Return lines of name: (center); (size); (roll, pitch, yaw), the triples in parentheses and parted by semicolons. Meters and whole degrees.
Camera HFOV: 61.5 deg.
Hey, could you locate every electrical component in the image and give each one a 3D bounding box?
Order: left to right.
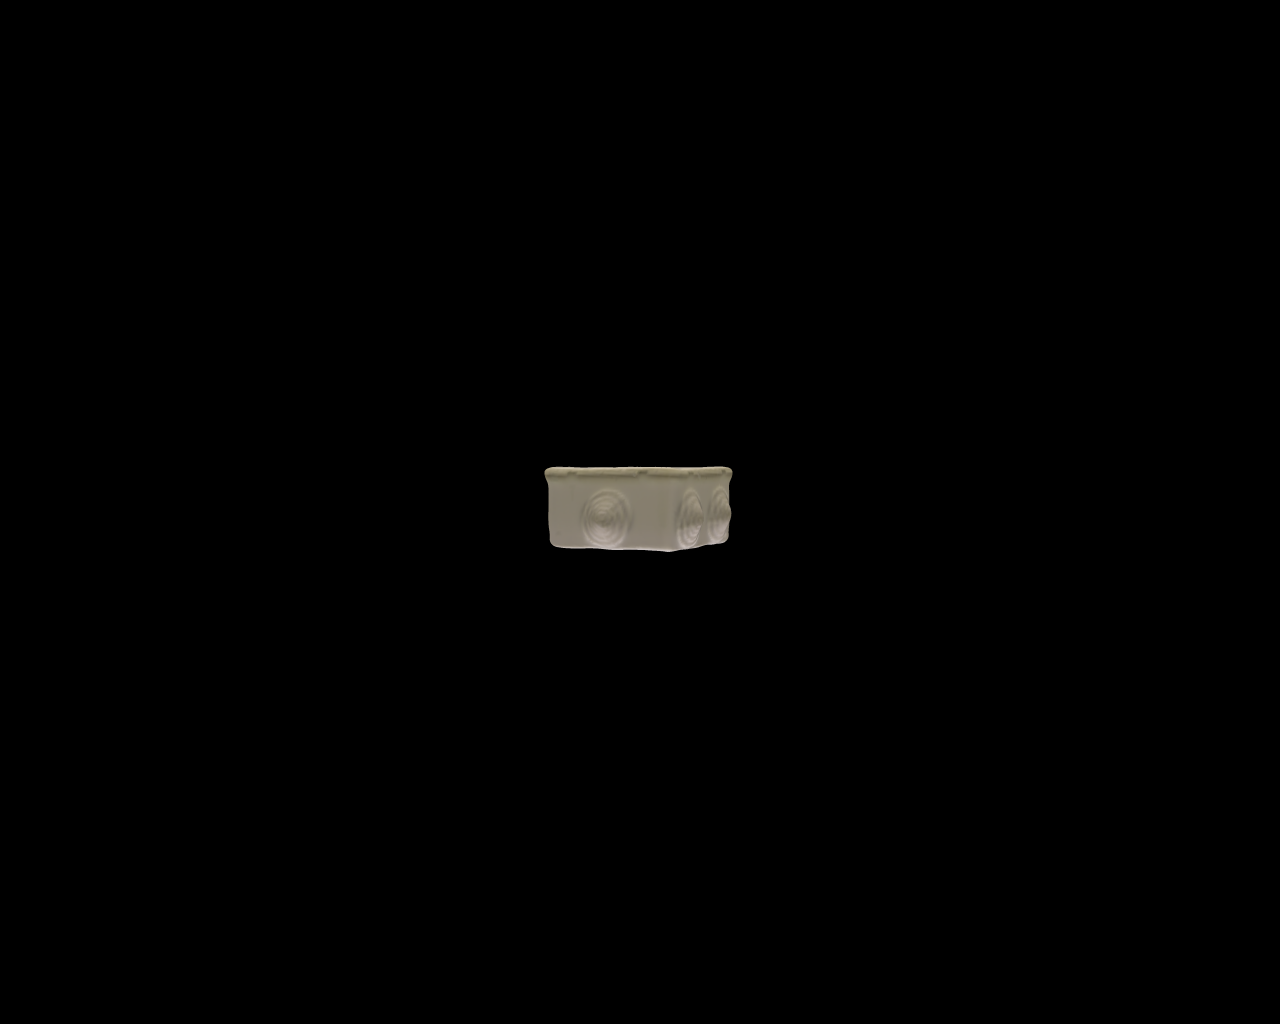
electrical component: (0.001, -0.003, 0.650); (0.100, 0.048, 0.100); (1, 3, 28)
